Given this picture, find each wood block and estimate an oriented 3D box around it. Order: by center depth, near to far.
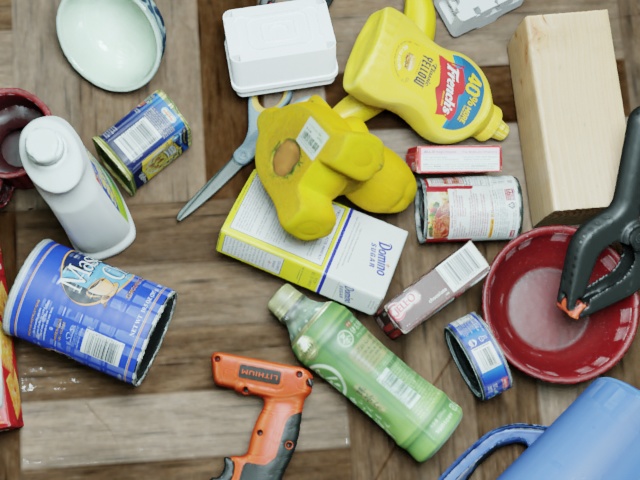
[{"bbox_3d":[0.261,-0.124,1.117,0.090,0.090,0.206,-6,80,-4],"label":"wood block"}]

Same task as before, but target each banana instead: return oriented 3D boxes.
[{"bbox_3d":[0.076,-0.195,1.149,0.069,0.037,0.198,24,80,7],"label":"banana"}]

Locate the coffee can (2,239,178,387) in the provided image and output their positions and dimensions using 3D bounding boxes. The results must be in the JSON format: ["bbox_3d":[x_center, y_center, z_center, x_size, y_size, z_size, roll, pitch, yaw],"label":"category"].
[{"bbox_3d":[-0.225,0.072,1.054,0.140,0.103,0.103,22,80,1],"label":"coffee can"}]

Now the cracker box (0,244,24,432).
[{"bbox_3d":[-0.393,0.094,1.059,0.164,0.072,0.214,-9,80,-5],"label":"cracker box"}]

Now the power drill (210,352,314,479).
[{"bbox_3d":[-0.087,0.210,1.061,0.184,0.057,0.187,9,81,0],"label":"power drill"}]

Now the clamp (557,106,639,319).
[{"bbox_3d":[0.300,-0.017,1.042,0.210,0.036,0.164,-46,113,3],"label":"clamp"}]

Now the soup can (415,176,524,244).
[{"bbox_3d":[0.153,-0.032,1.107,0.102,0.068,0.068,-2,80,-3],"label":"soup can"}]

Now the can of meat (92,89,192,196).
[{"bbox_3d":[-0.179,-0.099,1.088,0.084,0.102,0.057,-41,86,-11],"label":"can of meat"}]

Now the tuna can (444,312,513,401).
[{"bbox_3d":[0.158,0.117,1.072,0.033,0.086,0.086,-26,82,-6],"label":"tuna can"}]

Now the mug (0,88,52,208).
[{"bbox_3d":[-0.313,-0.088,1.089,0.093,0.081,0.117,13,80,0],"label":"mug"}]

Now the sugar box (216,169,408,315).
[{"bbox_3d":[-0.007,0.002,1.092,0.176,0.048,0.093,25,55,0],"label":"sugar box"}]

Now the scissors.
[{"bbox_3d":[-0.086,-0.109,1.135,0.201,0.016,0.096,-30,81,-8],"label":"scissors"}]

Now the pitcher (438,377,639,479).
[{"bbox_3d":[0.230,0.246,1.039,0.242,0.145,0.149,-45,101,-13],"label":"pitcher"}]

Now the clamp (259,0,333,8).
[{"bbox_3d":[-0.006,-0.304,1.162,0.171,0.039,0.120,-33,82,-8],"label":"clamp"}]

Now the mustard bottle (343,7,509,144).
[{"bbox_3d":[0.121,-0.155,1.110,0.191,0.058,0.096,28,74,-24],"label":"mustard bottle"}]

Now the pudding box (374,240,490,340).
[{"bbox_3d":[0.111,0.053,1.079,0.113,0.090,0.039,-35,85,-9],"label":"pudding box"}]

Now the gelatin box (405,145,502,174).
[{"bbox_3d":[0.138,-0.083,1.111,0.089,0.073,0.030,-2,94,-3],"label":"gelatin box"}]

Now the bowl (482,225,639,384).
[{"bbox_3d":[0.242,0.068,1.099,0.162,0.055,0.162,0,80,-3],"label":"bowl"}]

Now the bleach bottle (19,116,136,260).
[{"bbox_3d":[-0.231,-0.050,1.000,0.068,0.251,0.102,-25,82,-7],"label":"bleach bottle"}]
